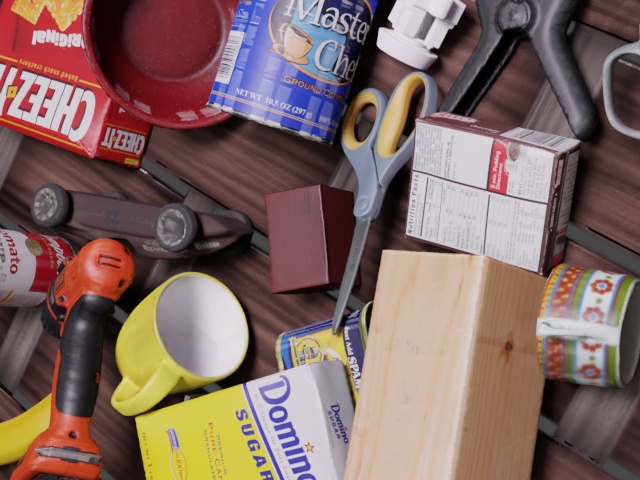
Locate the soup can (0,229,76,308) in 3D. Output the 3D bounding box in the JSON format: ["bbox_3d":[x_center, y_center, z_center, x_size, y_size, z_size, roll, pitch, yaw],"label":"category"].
[{"bbox_3d":[-0.275,0.025,0.949,0.069,0.102,0.068,-4,82,31],"label":"soup can"}]

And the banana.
[{"bbox_3d":[-0.284,0.170,0.976,0.198,0.037,0.069,-12,79,30],"label":"banana"}]

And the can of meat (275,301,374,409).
[{"bbox_3d":[0.020,0.105,0.784,0.084,0.057,0.102,-19,74,31],"label":"can of meat"}]

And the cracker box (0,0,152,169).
[{"bbox_3d":[-0.210,-0.189,0.952,0.164,0.072,0.214,20,95,31],"label":"cracker box"}]

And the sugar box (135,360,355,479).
[{"bbox_3d":[-0.053,0.152,0.771,0.177,0.048,0.093,-23,75,35],"label":"sugar box"}]

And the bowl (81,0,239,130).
[{"bbox_3d":[-0.115,-0.172,0.869,0.162,0.162,0.055,-71,21,5],"label":"bowl"}]

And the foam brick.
[{"bbox_3d":[-0.005,0.001,0.815,0.053,0.051,0.078,-9,80,30],"label":"foam brick"}]

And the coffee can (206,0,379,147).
[{"bbox_3d":[-0.017,-0.153,0.810,0.103,0.102,0.140,21,95,32],"label":"coffee can"}]

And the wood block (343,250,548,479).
[{"bbox_3d":[0.084,0.118,0.702,0.090,0.090,0.206,3,79,46],"label":"wood block"}]

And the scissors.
[{"bbox_3d":[0.026,-0.035,0.793,0.096,0.016,0.202,24,88,51],"label":"scissors"}]

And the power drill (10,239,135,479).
[{"bbox_3d":[-0.205,0.107,0.865,0.185,0.057,0.187,140,138,-59],"label":"power drill"}]

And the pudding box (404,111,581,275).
[{"bbox_3d":[0.116,-0.034,0.738,0.114,0.039,0.090,18,115,34],"label":"pudding box"}]

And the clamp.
[{"bbox_3d":[0.135,-0.148,0.754,0.120,0.039,0.171,-3,82,29],"label":"clamp"}]
